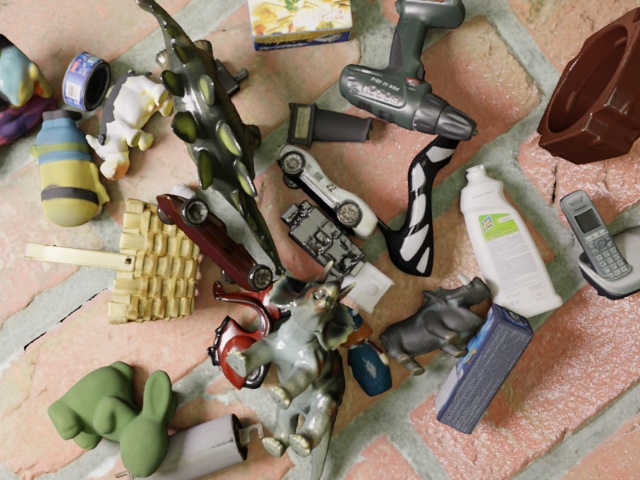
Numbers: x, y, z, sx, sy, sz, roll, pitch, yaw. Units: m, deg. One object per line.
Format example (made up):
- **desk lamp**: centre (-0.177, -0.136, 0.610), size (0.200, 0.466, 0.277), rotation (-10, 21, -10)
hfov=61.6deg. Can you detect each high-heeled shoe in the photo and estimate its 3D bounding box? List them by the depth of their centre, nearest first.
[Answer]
- **high-heeled shoe**: centre (0.189, -0.064, 0.855), size (0.145, 0.086, 0.248), rotation (42, 94, -3)

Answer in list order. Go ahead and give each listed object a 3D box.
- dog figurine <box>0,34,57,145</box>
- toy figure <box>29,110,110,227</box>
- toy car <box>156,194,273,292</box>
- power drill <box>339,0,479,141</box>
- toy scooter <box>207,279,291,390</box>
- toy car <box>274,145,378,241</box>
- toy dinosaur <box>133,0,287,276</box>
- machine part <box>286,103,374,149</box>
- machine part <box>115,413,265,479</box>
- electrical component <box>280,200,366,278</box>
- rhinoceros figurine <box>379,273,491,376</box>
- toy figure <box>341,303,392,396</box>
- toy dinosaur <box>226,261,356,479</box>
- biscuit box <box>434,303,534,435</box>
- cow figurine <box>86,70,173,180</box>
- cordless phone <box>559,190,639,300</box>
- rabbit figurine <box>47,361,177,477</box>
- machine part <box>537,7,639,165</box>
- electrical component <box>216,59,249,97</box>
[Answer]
- **dog figurine**: centre (-0.506, -0.178, 0.785), size (0.108, 0.191, 0.219), rotation (41, 73, -8)
- **toy figure**: centre (-0.393, -0.109, 0.826), size (0.082, 0.089, 0.180), rotation (-6, 95, 32)
- **toy car**: centre (-0.144, 0.002, 0.751), size (0.053, 0.089, 0.202), rotation (-53, 122, -21)
- **power drill**: centre (0.159, -0.268, 0.834), size (0.232, 0.086, 0.207), rotation (18, 88, 20)
- **toy scooter**: centre (-0.123, 0.135, 0.843), size (0.135, 0.075, 0.184), rotation (23, 85, -2)
- **toy car**: centre (0.007, -0.075, 0.837), size (0.202, 0.073, 0.056), rotation (43, 80, 9)
- **toy dinosaur**: centre (-0.146, -0.137, 0.782), size (0.105, 0.199, 0.470), rotation (-26, 114, 6)
- **machine part**: centre (0.016, -0.183, 0.870), size (0.139, 0.039, 0.084), rotation (3, 81, 0)
- **machine part**: centre (-0.203, 0.333, 0.837), size (0.243, 0.079, 0.079), rotation (-20, 90, -2)
- **electrical component**: centre (-0.002, -0.003, 0.828), size (0.134, 0.115, 0.058), rotation (43, 84, -1)
- **rhinoceros figurine**: centre (0.185, 0.130, 0.845), size (0.190, 0.112, 0.073), rotation (-35, 133, 12)
- **toy figure**: centre (0.063, 0.172, 0.859), size (0.064, 0.058, 0.154), rotation (-24, 86, -8)
- **toy dinosaur**: centre (-0.014, 0.205, 0.808), size (0.131, 0.404, 0.192), rotation (22, 46, 34)
- **biscuit box**: centre (0.251, 0.200, 0.832), size (0.063, 0.059, 0.202), rotation (25, 110, -1)
- **cow figurine**: centre (-0.311, -0.181, 0.841), size (0.098, 0.068, 0.167), rotation (31, 85, 4)
- **cordless phone**: centre (0.476, -0.009, 0.865), size (0.147, 0.088, 0.184), rotation (-26, 86, -2)
- **rabbit figurine**: centre (-0.286, 0.275, 0.810), size (0.170, 0.121, 0.159), rotation (34, 55, 21)
- **machine part**: centre (0.430, -0.219, 0.803), size (0.087, 0.201, 0.201), rotation (27, 88, -5)
- **electrical component**: centre (-0.164, -0.259, 0.870), size (0.094, 0.021, 0.063), rotation (-36, 90, -2)
